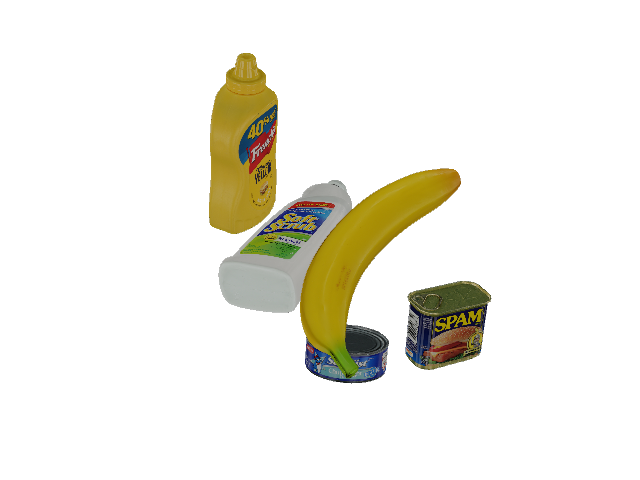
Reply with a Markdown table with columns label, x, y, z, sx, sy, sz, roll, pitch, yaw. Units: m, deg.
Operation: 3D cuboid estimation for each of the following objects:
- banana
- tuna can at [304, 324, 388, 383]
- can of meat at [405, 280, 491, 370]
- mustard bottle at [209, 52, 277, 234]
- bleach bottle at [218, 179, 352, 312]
| label | x | y | z | sx | sy | sz | roll | pitch | yaw |
| --- | --- | --- | --- | --- | --- | --- | --- | --- | --- |
| banana | 0.036 | 0.011 | 0.789 | 0.069 | 0.197 | 0.037 | 28 | -28 | 6 |
| tuna can | 0.027 | 0.117 | 1.103 | 0.086 | 0.034 | 0.086 | 4 | 15 | -1 |
| can of meat | 0.156 | 0.105 | 1.321 | 0.101 | 0.084 | 0.057 | -10 | 30 | -25 |
| mustard bottle | -0.080 | -0.108 | 1.125 | 0.058 | 0.192 | 0.096 | 21 | 39 | 22 |
| bleach bottle | -0.030 | -0.007 | 1.338 | 0.103 | 0.068 | 0.250 | 8 | 34 | 19 |
